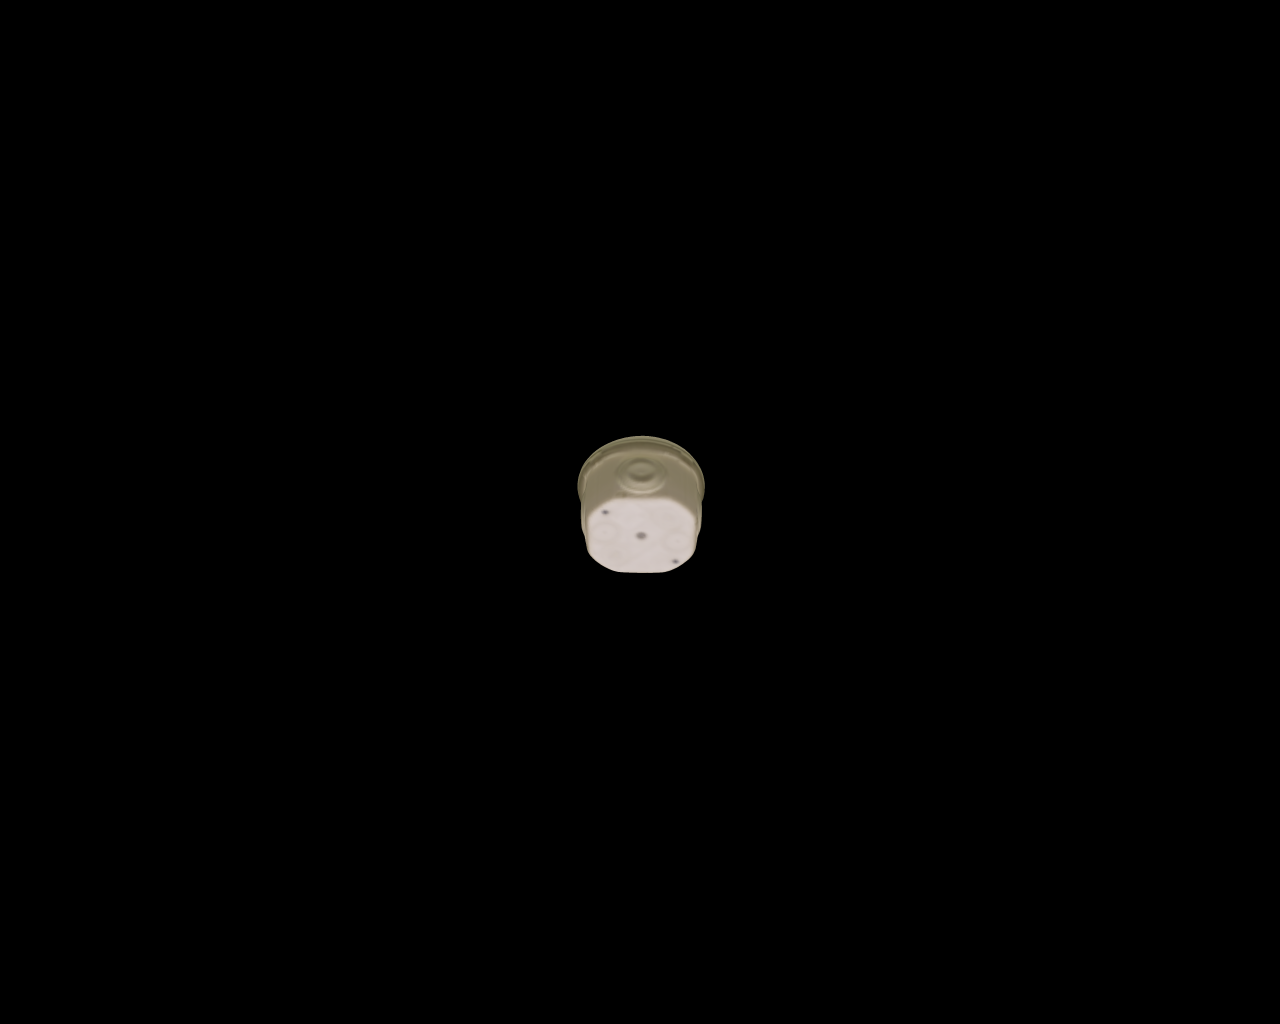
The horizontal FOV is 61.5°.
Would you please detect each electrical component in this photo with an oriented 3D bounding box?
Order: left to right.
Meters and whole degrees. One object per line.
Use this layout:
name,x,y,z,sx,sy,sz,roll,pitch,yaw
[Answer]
electrical component,0.001,-0.003,0.650,0.080,0.080,0.051,0,44,0
